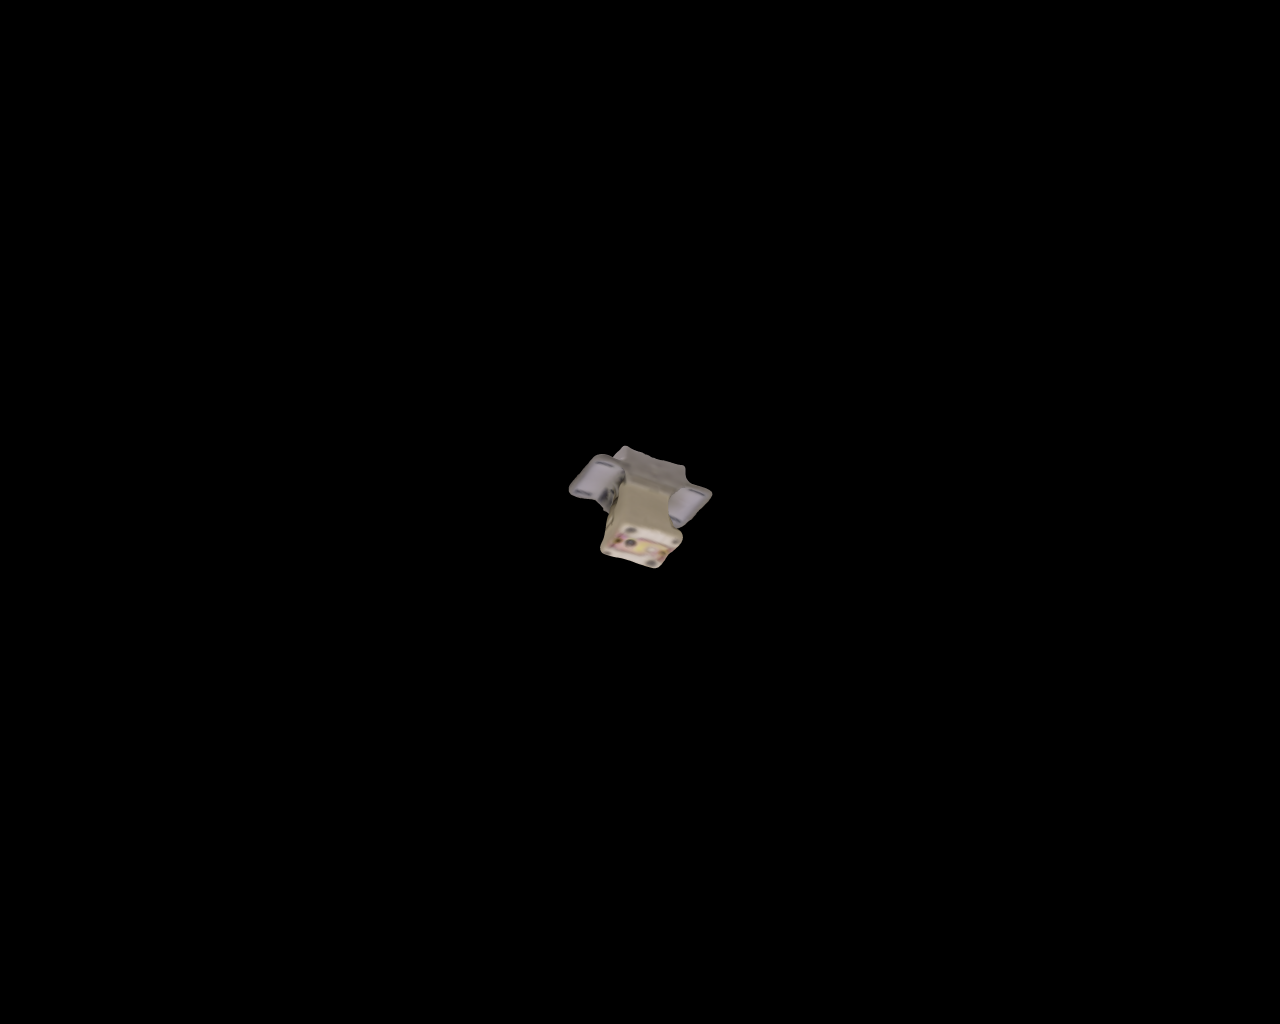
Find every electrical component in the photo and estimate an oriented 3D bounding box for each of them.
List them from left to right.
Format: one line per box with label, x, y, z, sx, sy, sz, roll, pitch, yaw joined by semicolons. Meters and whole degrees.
electrical component;0.001;-0.003;0.650;0.081;0.064;0.042;17;-40;-22
